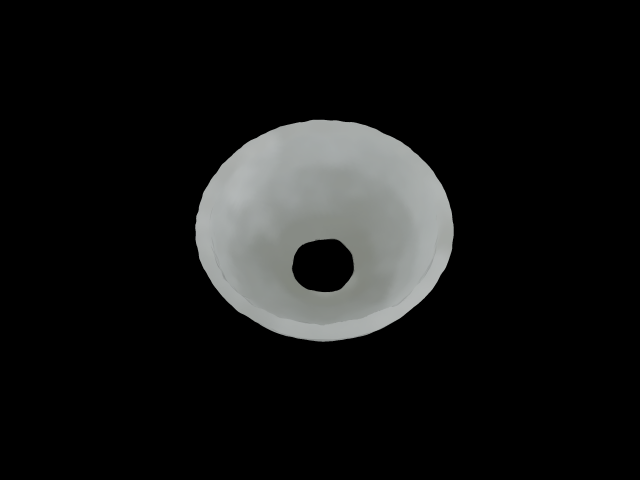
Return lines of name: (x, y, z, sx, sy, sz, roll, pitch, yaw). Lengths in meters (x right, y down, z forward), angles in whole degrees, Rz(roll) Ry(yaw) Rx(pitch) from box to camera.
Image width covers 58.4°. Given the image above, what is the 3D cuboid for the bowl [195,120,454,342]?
bowl: (0.004, 0.001, 0.400, 0.167, 0.075, 0.167, 0, 60, 0)
